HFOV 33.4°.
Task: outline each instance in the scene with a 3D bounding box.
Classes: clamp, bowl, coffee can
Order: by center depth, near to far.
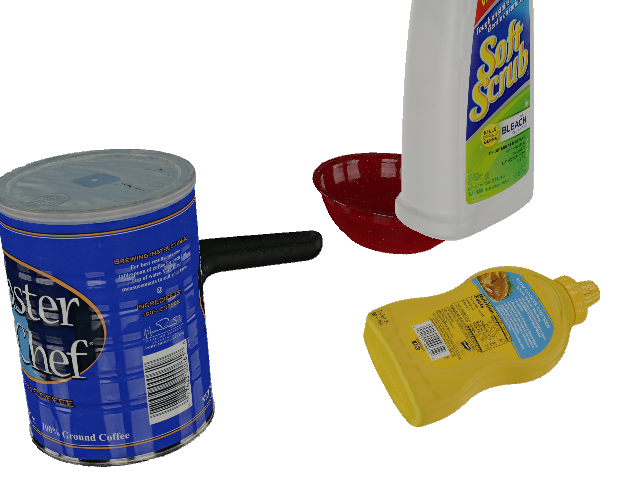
[{"bbox_3d":[-0.112,0.032,0.567,0.103,0.140,0.103,-2,21,1],"label":"coffee can"},{"bbox_3d":[-0.125,0.005,0.891,0.165,0.036,0.209,30,41,35],"label":"clamp"},{"bbox_3d":[0.070,-0.031,1.013,0.162,0.055,0.162,4,25,-2],"label":"bowl"}]

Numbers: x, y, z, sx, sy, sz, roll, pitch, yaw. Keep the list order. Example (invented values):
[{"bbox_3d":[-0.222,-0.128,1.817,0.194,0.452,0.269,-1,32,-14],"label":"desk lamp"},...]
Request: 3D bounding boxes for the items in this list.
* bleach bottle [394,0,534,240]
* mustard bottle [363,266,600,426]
[{"bbox_3d":[0.095,-0.132,0.697,0.102,0.251,0.068,-25,35,-32],"label":"bleach bottle"},{"bbox_3d":[0.137,0.071,0.846,0.191,0.096,0.058,-19,-32,-15],"label":"mustard bottle"}]
